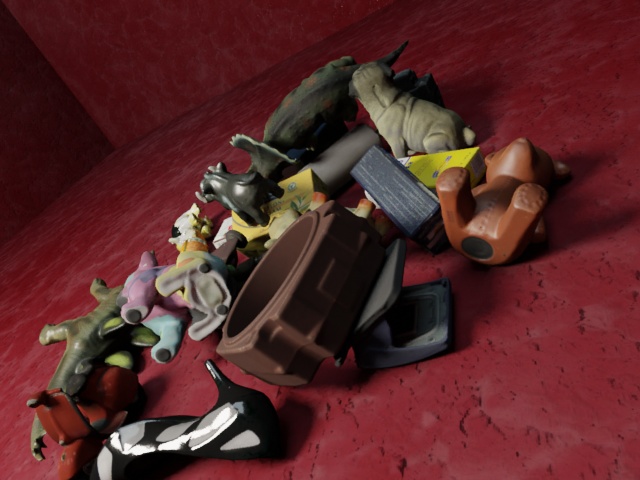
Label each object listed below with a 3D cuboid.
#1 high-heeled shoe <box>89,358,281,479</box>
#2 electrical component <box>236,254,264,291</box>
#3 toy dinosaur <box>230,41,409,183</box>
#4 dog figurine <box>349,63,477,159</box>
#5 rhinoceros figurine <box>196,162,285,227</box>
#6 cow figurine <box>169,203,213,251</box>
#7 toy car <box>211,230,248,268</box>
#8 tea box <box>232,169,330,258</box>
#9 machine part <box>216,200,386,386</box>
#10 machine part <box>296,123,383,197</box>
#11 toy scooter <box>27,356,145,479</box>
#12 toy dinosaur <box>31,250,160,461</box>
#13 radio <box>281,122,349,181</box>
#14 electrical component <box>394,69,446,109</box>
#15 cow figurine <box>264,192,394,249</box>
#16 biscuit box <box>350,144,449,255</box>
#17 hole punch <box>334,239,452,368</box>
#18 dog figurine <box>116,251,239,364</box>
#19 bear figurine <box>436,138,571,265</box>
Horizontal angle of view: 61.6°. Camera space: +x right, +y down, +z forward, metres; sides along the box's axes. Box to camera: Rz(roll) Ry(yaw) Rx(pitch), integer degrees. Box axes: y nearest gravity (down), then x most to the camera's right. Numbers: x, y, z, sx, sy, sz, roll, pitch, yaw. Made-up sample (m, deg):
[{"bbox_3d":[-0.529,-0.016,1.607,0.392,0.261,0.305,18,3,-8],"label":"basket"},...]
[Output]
[{"bbox_3d":[-0.149,0.245,0.586,0.248,0.086,0.145,-48,56,7],"label":"high-heeled shoe"},{"bbox_3d":[-0.126,0.056,0.917,0.094,0.021,0.063,-29,25,10],"label":"electrical component"},{"bbox_3d":[-0.013,-0.236,0.978,0.405,0.131,0.192,-43,5,19],"label":"toy dinosaur"},{"bbox_3d":[0.154,-0.219,0.899,0.172,0.190,0.121,-15,30,29],"label":"dog figurine"},{"bbox_3d":[-0.140,-0.076,0.881,0.190,0.112,0.073,13,76,57],"label":"rhinoceros figurine"},{"bbox_3d":[-0.289,-0.011,1.168,0.098,0.068,0.167,-35,22,6],"label":"cow figurine"},{"bbox_3d":[-0.178,0.049,0.904,0.202,0.053,0.089,-31,26,51],"label":"toy car"},{"bbox_3d":[-0.067,-0.041,0.934,0.170,0.068,0.098,-24,53,20],"label":"tea box"},{"bbox_3d":[-0.028,0.062,0.629,0.201,0.087,0.201,-61,14,-25],"label":"machine part"},{"bbox_3d":[0.039,-0.147,1.032,0.243,0.079,0.079,-42,27,-17],"label":"machine part"},{"bbox_3d":[-0.308,0.217,0.703,0.075,0.135,0.184,-26,25,18],"label":"toy scooter"},{"bbox_3d":[-0.370,0.164,0.907,0.199,0.105,0.471,-17,32,25],"label":"toy dinosaur"},{"bbox_3d":[-0.032,-0.198,1.212,0.131,0.073,0.230,-14,29,35],"label":"radio"},{"bbox_3d":[0.167,-0.245,0.997,0.115,0.134,0.058,-19,28,31],"label":"electrical component"},{"bbox_3d":[-0.002,-0.002,0.801,0.195,0.085,0.127,12,68,42],"label":"cow figurine"},{"bbox_3d":[0.115,-0.064,0.751,0.063,0.059,0.203,-50,36,14],"label":"biscuit box"},{"bbox_3d":[0.082,0.080,0.589,0.115,0.092,0.142,-47,17,35],"label":"hole punch"},{"bbox_3d":[-0.219,0.068,0.803,0.191,0.108,0.219,-36,24,-3],"label":"dog figurine"},{"bbox_3d":[0.224,-0.067,0.631,0.120,0.131,0.196,21,57,28],"label":"bear figurine"}]
